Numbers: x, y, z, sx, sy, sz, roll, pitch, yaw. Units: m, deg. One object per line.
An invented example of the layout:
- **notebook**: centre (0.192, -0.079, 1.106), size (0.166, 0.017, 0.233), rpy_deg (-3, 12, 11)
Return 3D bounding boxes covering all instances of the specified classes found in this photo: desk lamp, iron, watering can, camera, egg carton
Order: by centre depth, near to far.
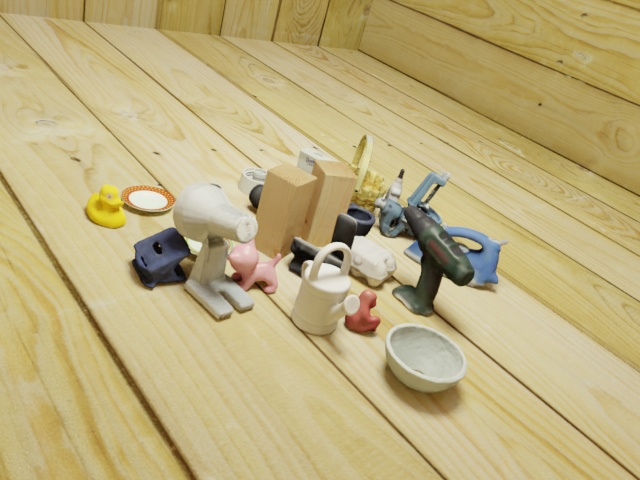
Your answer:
- **desk lamp**: centre (-0.206, 0.012, 1.161), size (0.202, 0.213, 0.118), rpy_deg (36, 34, 30)
- **watering can**: centre (0.018, 0.094, 1.163), size (0.172, 0.194, 0.101), rpy_deg (31, 32, 24)
- **egg carton**: centre (0.112, 0.050, 1.419), size (0.150, 0.069, 0.107), rpy_deg (31, 32, 23)
- **camera**: centre (-0.111, -0.105, 1.532), size (0.136, 0.101, 0.144), rpy_deg (35, 33, 28)
- **iron**: centre (0.368, 0.021, 1.535), size (0.258, 0.141, 0.119), rpy_deg (19, 29, 3)

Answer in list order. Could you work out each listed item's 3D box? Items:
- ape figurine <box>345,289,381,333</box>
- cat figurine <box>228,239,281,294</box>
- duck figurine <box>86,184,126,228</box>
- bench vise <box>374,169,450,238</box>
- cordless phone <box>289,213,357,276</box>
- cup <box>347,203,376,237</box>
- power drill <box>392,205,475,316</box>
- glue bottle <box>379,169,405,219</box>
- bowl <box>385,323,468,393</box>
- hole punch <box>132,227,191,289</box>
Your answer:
- **ape figurine**: centre (0.095, 0.147, 1.220), size (0.076, 0.092, 0.077), rpy_deg (4, 32, -23)
- **cat figurine**: centre (-0.144, 0.050, 1.229), size (0.128, 0.118, 0.067), rpy_deg (3, 32, -24)
- **duck figurine**: centre (-0.486, -0.087, 1.309), size (0.104, 0.086, 0.078), rpy_deg (32, 32, 24)
- **bench vise**: centre (0.269, -0.098, 1.606), size (0.208, 0.220, 0.121), rpy_deg (2, 33, -26)
- **cordless phone**: centre (0.012, 0.005, 1.323), size (0.147, 0.185, 0.094), rpy_deg (26, 30, 16)
- **cup**: centre (0.089, -0.038, 1.532), size (0.092, 0.095, 0.117), rpy_deg (8, 30, -17)
- **power drill**: centre (0.246, 0.059, 1.334), size (0.076, 0.208, 0.228), rpy_deg (-9, 39, -39)
- **glue bottle**: centre (0.215, -0.130, 1.679), size (0.037, 0.173, 0.078), rpy_deg (14, 29, -6)
- **bowl**: centre (0.198, 0.244, 1.126), size (0.167, 0.075, 0.167), rpy_deg (14, 29, -7)
- **hole punch**: centre (-0.329, 0.033, 1.183), size (0.101, 0.091, 0.108), rpy_deg (-6, 37, -36)
